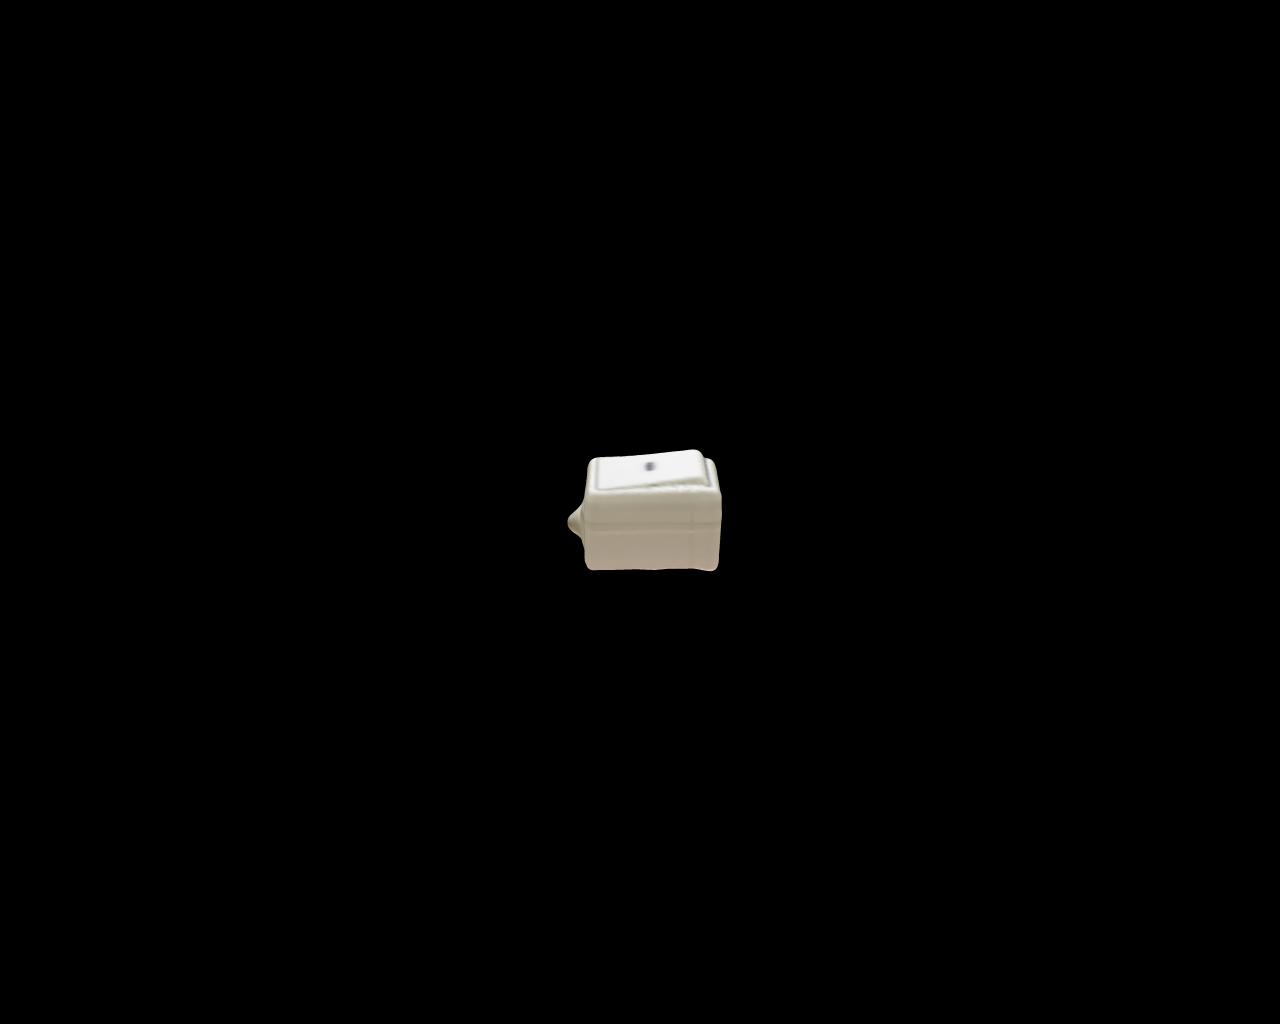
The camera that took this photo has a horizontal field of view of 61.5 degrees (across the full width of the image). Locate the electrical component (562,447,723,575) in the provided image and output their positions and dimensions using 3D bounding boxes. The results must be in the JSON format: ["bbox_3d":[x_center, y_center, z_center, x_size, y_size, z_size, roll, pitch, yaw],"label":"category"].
[{"bbox_3d":[0.001,-0.003,0.650,0.096,0.061,0.062,0,24,0],"label":"electrical component"}]
